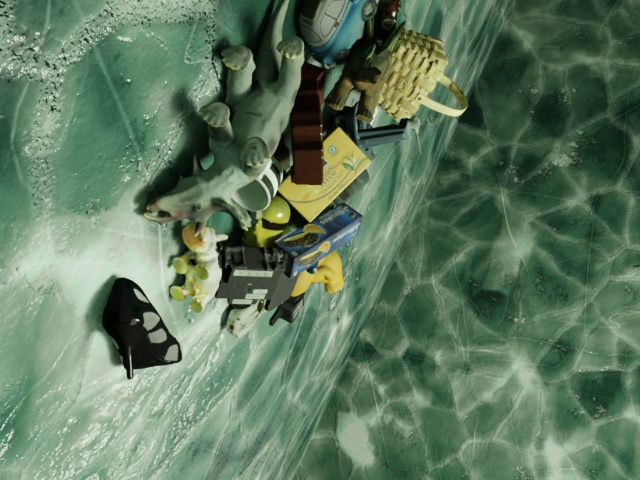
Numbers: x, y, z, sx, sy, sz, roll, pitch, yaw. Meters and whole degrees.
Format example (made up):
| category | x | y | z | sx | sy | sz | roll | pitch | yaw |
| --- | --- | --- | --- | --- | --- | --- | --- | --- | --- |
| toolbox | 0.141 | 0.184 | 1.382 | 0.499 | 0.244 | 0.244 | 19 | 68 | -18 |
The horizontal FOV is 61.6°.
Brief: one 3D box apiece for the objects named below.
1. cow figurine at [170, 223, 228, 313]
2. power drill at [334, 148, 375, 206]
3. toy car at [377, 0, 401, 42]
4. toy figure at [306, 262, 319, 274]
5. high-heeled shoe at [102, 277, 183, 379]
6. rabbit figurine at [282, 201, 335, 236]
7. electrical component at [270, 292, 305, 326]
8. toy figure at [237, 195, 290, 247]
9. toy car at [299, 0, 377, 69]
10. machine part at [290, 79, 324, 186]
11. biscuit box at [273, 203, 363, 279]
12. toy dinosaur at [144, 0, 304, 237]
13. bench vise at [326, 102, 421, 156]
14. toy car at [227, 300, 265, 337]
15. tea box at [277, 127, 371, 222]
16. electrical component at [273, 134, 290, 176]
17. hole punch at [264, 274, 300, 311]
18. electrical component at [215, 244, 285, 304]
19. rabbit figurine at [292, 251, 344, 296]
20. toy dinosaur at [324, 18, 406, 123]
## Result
| category | x | y | z | sx | sy | sz | roll | pitch | yaw |
| --- | --- | --- | --- | --- | --- | --- | --- | --- | --- |
| cow figurine | -0.192 | 0.031 | 0.891 | 0.098 | 0.068 | 0.167 | -53 | 164 | -52 |
| power drill | 0.043 | -0.141 | 1.304 | 0.232 | 0.086 | 0.207 | -36 | -165 | 47 |
| toy car | 0.156 | -0.473 | 1.277 | 0.202 | 0.053 | 0.089 | 91 | 9 | -56 |
| toy figure | -0.035 | 0.024 | 1.322 | 0.058 | 0.064 | 0.154 | -27 | 132 | -3 |
| high-heeled shoe | -0.272 | 0.129 | 0.837 | 0.249 | 0.086 | 0.145 | 131 | -47 | -86 |
| rabbit figurine | -0.062 | -0.041 | 1.176 | 0.170 | 0.121 | 0.159 | -44 | 167 | -7 |
| electrical component | -0.089 | 0.193 | 1.491 | 0.119 | 0.048 | 0.074 | -54 | 160 | -39 |
| toy figure | -0.113 | -0.007 | 1.050 | 0.089 | 0.082 | 0.180 | -12 | 128 | -35 |
| toy car | 0.015 | -0.382 | 0.910 | 0.103 | 0.109 | 0.161 | 9 | 118 | -48 |
| machine part | -0.026 | -0.182 | 0.919 | 0.179 | 0.056 | 0.179 | 179 | -92 | -87 |
| biscuit box | -0.002 | -0.003 | 1.070 | 0.203 | 0.059 | 0.062 | -33 | 150 | -35 |
| toy dinosaur | -0.104 | -0.175 | 0.804 | 0.192 | 0.131 | 0.405 | 121 | -7 | -66 |
| bench vise | 0.092 | -0.221 | 1.155 | 0.224 | 0.241 | 0.128 | -66 | 144 | -50 |
| toy car | -0.145 | 0.144 | 1.223 | 0.202 | 0.056 | 0.073 | -42 | 152 | -53 |
| tea box | 0.004 | -0.129 | 1.049 | 0.169 | 0.098 | 0.068 | -46 | -166 | 5 |
| electrical component | -0.087 | -0.153 | 1.002 | 0.078 | 0.045 | 0.102 | -30 | 151 | -13 |
| hole punch | -0.103 | 0.075 | 1.169 | 0.142 | 0.092 | 0.115 | -22 | 142 | -58 |
| electrical component | -0.137 | 0.068 | 1.002 | 0.134 | 0.115 | 0.058 | 119 | -30 | -46 |
| rabbit figurine | -0.022 | 0.087 | 1.440 | 0.173 | 0.122 | 0.162 | -28 | 141 | -35 |
| toy dinosaur | 0.094 | -0.337 | 1.056 | 0.471 | 0.105 | 0.198 | -93 | -153 | -73 |
